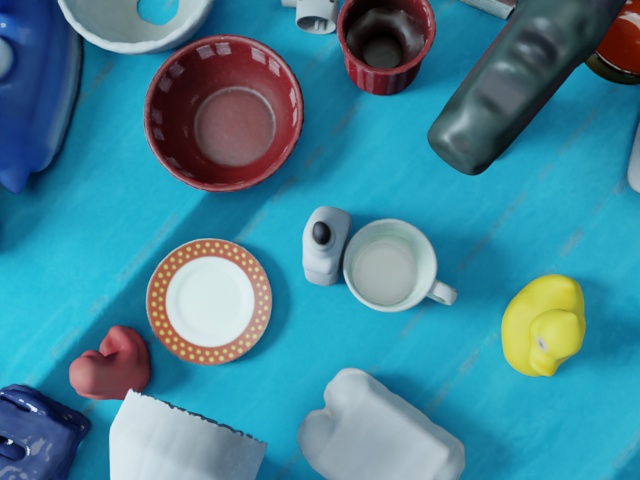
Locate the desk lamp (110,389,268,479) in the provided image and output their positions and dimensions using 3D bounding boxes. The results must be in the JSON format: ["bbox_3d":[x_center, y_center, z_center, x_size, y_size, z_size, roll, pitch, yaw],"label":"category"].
[{"bbox_3d":[-0.122,0.222,0.484,0.118,0.213,0.203,20,86,5],"label":"desk lamp"}]

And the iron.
[{"bbox_3d":[-0.325,-0.185,0.567,0.118,0.141,0.258,13,86,5],"label":"iron"}]

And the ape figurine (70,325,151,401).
[{"bbox_3d":[-0.210,0.126,0.558,0.078,0.092,0.076,-36,84,0],"label":"ape figurine"}]

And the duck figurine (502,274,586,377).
[{"bbox_3d":[0.220,0.082,0.540,0.077,0.086,0.104,25,87,5],"label":"duck figurine"}]

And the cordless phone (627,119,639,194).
[{"bbox_3d":[0.360,-0.108,0.498,0.094,0.185,0.148,15,86,5],"label":"cordless phone"}]

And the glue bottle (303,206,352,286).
[{"bbox_3d":[0.005,0.002,0.516,0.037,0.173,0.078,11,86,5],"label":"glue bottle"}]

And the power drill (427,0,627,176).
[{"bbox_3d":[0.176,-0.149,0.501,0.075,0.208,0.230,38,88,6],"label":"power drill"}]

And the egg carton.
[{"bbox_3d":[0.056,0.200,0.547,0.150,0.069,0.107,34,88,6],"label":"egg carton"}]

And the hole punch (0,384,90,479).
[{"bbox_3d":[-0.301,0.204,0.557,0.108,0.091,0.101,23,87,5],"label":"hole punch"}]

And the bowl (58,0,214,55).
[{"bbox_3d":[-0.180,-0.263,0.599,0.167,0.075,0.167,0,85,3],"label":"bowl"}]
